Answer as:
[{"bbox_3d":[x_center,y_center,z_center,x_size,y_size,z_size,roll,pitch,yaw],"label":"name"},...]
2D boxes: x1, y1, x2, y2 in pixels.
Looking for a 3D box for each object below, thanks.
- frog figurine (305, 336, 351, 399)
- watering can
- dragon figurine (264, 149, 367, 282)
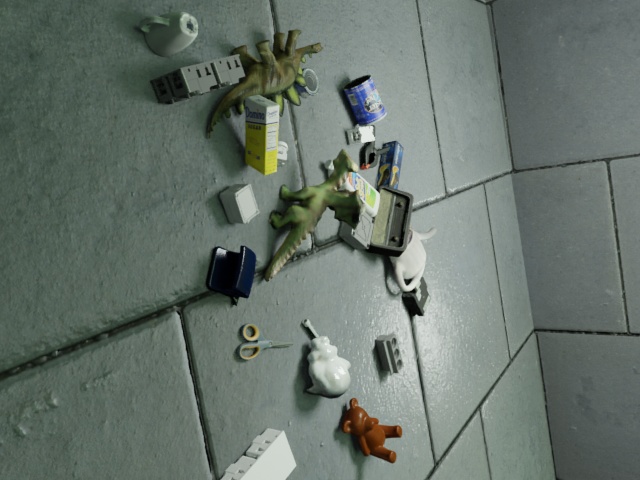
[{"bbox_3d":[0.027,0.352,1.439,0.137,0.123,0.159,4,94,-33],"label":"frog figurine"},{"bbox_3d":[0.336,0.021,1.895,0.220,0.103,0.355,55,47,-31],"label":"watering can"},{"bbox_3d":[0.004,-0.069,1.376,0.120,0.242,0.419,47,49,-46],"label":"dragon figurine"}]
